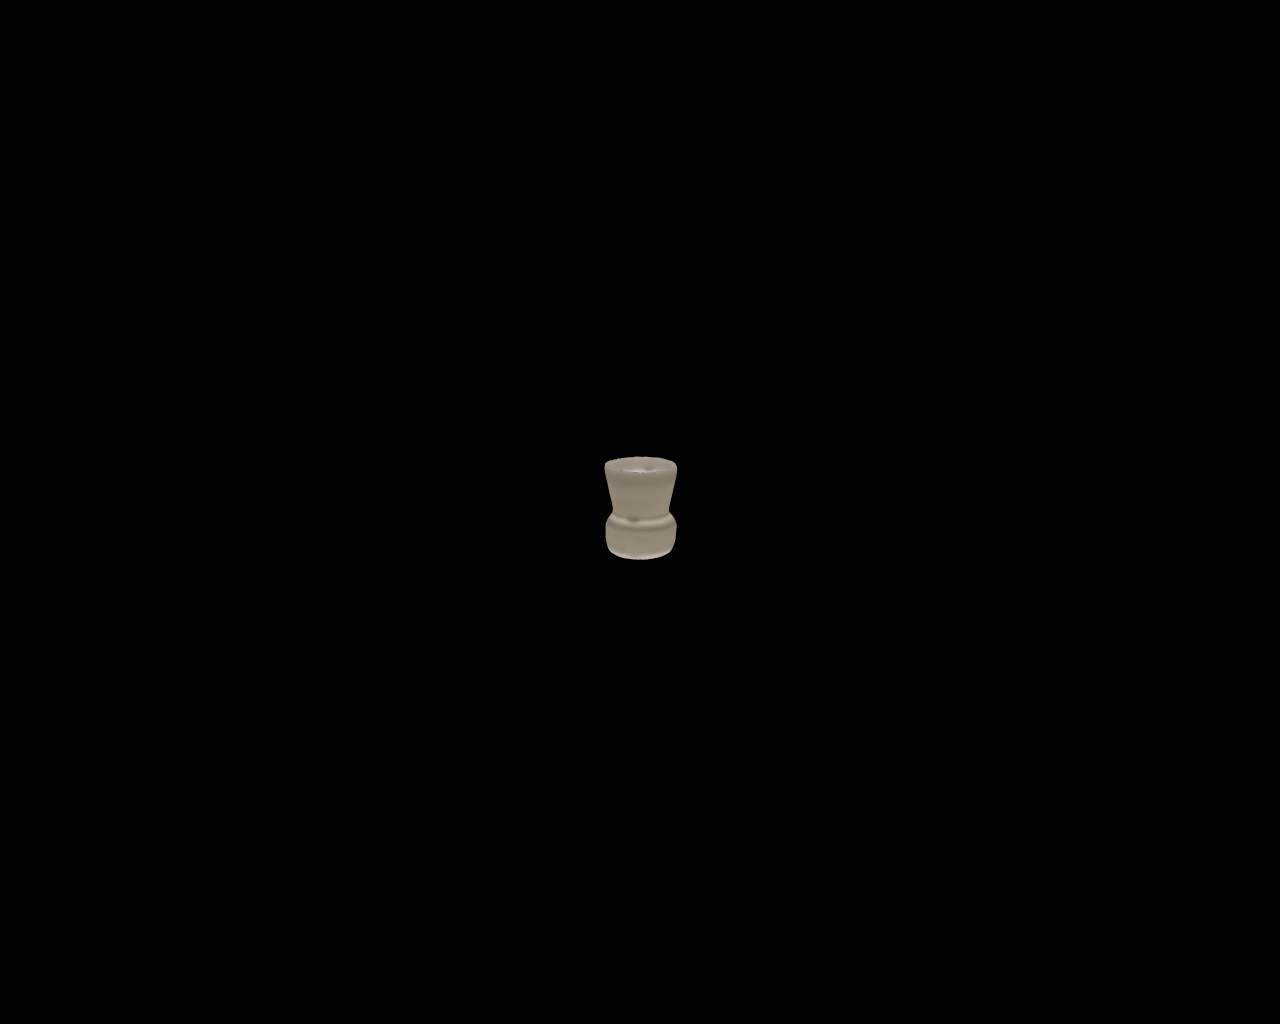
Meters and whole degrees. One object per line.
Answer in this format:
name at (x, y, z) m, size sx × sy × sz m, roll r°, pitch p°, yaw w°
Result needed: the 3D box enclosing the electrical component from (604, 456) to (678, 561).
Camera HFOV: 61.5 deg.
electrical component at (0.001, -0.003, 0.650) m, size 0.045 × 0.055 × 0.045 m, roll 0°, pitch 15°, yaw 0°
